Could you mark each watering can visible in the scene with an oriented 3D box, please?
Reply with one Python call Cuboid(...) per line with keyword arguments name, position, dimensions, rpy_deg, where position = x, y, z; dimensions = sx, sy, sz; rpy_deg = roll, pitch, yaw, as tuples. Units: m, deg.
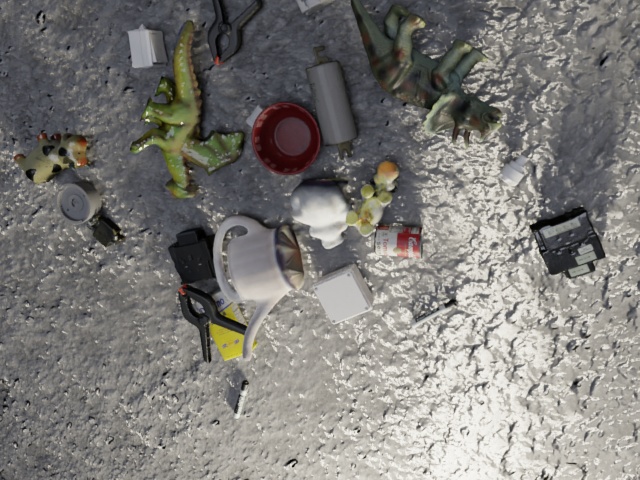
Cuboid(name="watering can", position=(-0.138, 0.102, 1.226), dimensions=(0.223, 0.104, 0.348), rpy_deg=(-15, 88, 19))

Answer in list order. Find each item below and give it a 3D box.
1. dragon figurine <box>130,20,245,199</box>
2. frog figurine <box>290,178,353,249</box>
Cuboid(name="dragon figurine", position=(-0.289, -0.268, 1.202), dimensions=(0.242, 0.124, 0.404), rpy_deg=(27, 114, -12))
Cuboid(name="frog figurine", position=(0.003, -0.058, 1.149), dimensions=(0.137, 0.123, 0.159), rpy_deg=(-2, 94, -4))
